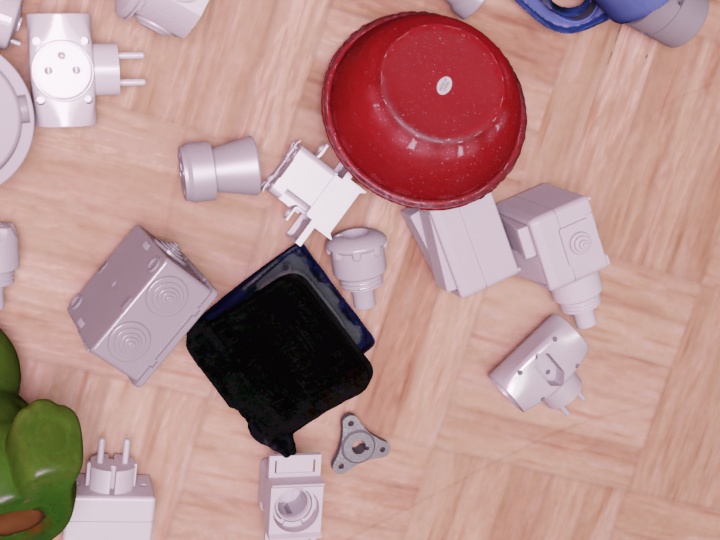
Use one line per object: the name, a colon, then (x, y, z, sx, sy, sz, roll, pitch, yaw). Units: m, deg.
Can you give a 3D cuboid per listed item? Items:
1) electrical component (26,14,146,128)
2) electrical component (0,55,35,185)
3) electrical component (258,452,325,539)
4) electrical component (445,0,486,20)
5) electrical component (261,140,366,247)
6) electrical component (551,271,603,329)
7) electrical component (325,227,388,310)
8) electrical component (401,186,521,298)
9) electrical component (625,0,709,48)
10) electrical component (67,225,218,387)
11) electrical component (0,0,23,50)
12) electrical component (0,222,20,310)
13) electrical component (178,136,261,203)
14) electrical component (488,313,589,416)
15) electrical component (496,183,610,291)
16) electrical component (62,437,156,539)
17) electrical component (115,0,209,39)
electrical component: (-0.191, -0.141, 0.758, 0.079, 0.044, 0.077, -4, 103, -16)
electrical component: (-0.277, -0.106, 0.730, 0.108, 0.060, 0.108, -4, 105, -15)
electrical component: (-0.056, 0.180, 0.856, 0.042, 0.064, 0.081, 2, 101, -15)
electrical component: (0.075, -0.222, 0.822, 0.046, 0.040, 0.040, 38, 89, -15)
electrical component: (-0.038, -0.062, 0.822, 0.064, 0.042, 0.081, 36, 89, -17)
electrical component: (0.183, 0.019, 0.904, 0.043, 0.043, 0.062, -23, 108, -11)
electrical component: (0.000, 0.000, 0.846, 0.048, 0.048, 0.062, -13, 112, -13)
electrical component: (0.075, -0.033, 0.850, 0.061, 0.062, 0.096, -25, 107, -10)
electrical component: (0.247, -0.212, 0.868, 0.047, 0.055, 0.055, 24, 94, -23)
electrical component: (-0.160, 0.023, 0.775, 0.048, 0.100, 0.099, 41, 88, -33)
electrical component: (-0.266, -0.179, 0.730, 0.078, 0.040, 0.040, 18, 96, -19)
electrical component: (-0.265, -0.002, 0.767, 0.043, 0.043, 0.062, -3, 104, -16)
electrical component: (-0.104, -0.074, 0.798, 0.055, 0.045, 0.045, -8, 104, -14)
electrical component: (0.162, 0.091, 0.912, 0.077, 0.043, 0.079, -43, 109, -4)
electrical component: (0.150, -0.025, 0.856, 0.061, 0.096, 0.061, -23, 107, -9)
electrical component: (-0.191, 0.165, 0.822, 0.066, 0.047, 0.076, 5, 100, -17)
electrical component: (-0.132, -0.202, 0.744, 0.051, 0.080, 0.080, 26, 94, -25)
